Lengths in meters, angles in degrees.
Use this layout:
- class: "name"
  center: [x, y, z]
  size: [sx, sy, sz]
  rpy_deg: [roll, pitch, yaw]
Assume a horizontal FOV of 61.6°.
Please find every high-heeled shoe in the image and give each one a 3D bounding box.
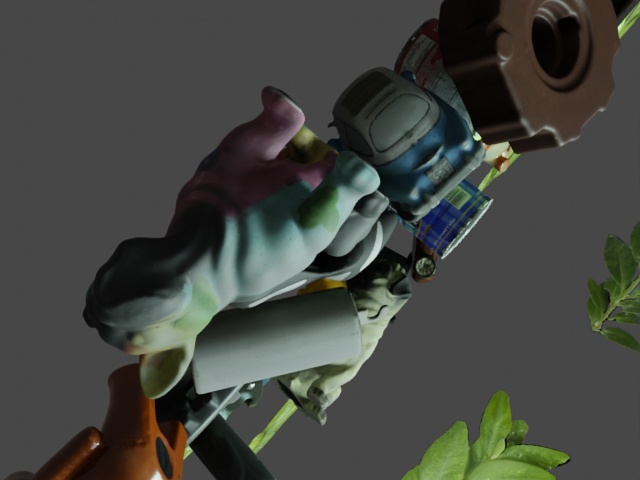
- class: "high-heeled shoe"
  center: [-0.001, -0.002, 0.547]
  size: [0.249, 0.086, 0.145]
  rpy_deg: [-29, 166, -24]

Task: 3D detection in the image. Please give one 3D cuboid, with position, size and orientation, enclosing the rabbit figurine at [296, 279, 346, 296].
- class: "rabbit figurine"
  center: [0.006, 0.094, 0.773]
  size: [0.173, 0.122, 0.162]
  rpy_deg: [-66, -170, -10]

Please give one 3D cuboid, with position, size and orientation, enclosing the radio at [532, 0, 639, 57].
- class: "radio"
  center: [0.242, -0.245, 0.551]
  size: [0.229, 0.131, 0.073]
  rpy_deg: [-52, 166, 13]

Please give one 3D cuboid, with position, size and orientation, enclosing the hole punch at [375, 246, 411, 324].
- class: "hole punch"
  center: [0.080, 0.068, 0.898]
  size: [0.116, 0.142, 0.092]
  rpy_deg: [-58, 171, -12]

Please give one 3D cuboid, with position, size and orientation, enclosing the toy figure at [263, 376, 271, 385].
- class: "toy figure"
  center: [-0.092, 0.169, 0.800]
  size: [0.064, 0.058, 0.154]
  rpy_deg: [-44, 161, -40]

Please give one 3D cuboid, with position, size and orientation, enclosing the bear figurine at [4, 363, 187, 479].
- class: "bear figurine"
  center: [-0.225, 0.215, 0.471]
  size: [0.196, 0.120, 0.132]
  rpy_deg: [-22, -153, -2]

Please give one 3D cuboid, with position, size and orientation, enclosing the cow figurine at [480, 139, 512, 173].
- class: "cow figurine"
  center: [0.242, -0.164, 0.819]
  size: [0.085, 0.127, 0.194]
  rpy_deg: [-54, 150, 12]

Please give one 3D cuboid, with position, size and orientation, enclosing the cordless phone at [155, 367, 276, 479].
- class: "cordless phone"
  center: [-0.096, 0.190, 0.592]
  size: [0.146, 0.184, 0.088]
  rpy_deg: [-47, 160, -6]

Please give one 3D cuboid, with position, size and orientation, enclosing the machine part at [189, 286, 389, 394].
- class: "machine part"
  center: [-0.047, 0.100, 0.546]
  size: [0.243, 0.079, 0.079]
  rpy_deg: [-11, 154, -12]

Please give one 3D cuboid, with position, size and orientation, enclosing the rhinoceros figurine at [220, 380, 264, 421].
- class: "rhinoceros figurine"
  center: [-0.153, 0.222, 0.699]
  size: [0.190, 0.073, 0.112]
  rpy_deg: [-33, 168, -26]

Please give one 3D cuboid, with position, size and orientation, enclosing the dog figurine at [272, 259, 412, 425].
- class: "dog figurine"
  center: [0.029, 0.120, 0.676]
  size: [0.190, 0.121, 0.172]
  rpy_deg: [-39, 174, -24]

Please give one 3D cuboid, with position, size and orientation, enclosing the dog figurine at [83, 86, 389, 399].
- class: "dog figurine"
  center: [-0.063, 0.008, 0.391]
  size: [0.219, 0.108, 0.191]
  rpy_deg: [-45, 168, 3]

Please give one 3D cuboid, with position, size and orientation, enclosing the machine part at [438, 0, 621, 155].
- class: "machine part"
  center: [0.182, -0.163, 0.449]
  size: [0.179, 0.179, 0.056]
  rpy_deg: [-42, -157, -23]

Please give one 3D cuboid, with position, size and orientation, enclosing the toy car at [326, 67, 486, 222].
- class: "toy car"
  center: [0.061, -0.093, 0.465]
  size: [0.109, 0.162, 0.102]
  rpy_deg: [-42, 122, 7]

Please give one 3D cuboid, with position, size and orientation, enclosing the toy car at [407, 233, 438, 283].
- class: "toy car"
  center: [0.177, -0.030, 0.885]
  size: [0.089, 0.053, 0.202]
  rpy_deg: [-25, 120, -84]
